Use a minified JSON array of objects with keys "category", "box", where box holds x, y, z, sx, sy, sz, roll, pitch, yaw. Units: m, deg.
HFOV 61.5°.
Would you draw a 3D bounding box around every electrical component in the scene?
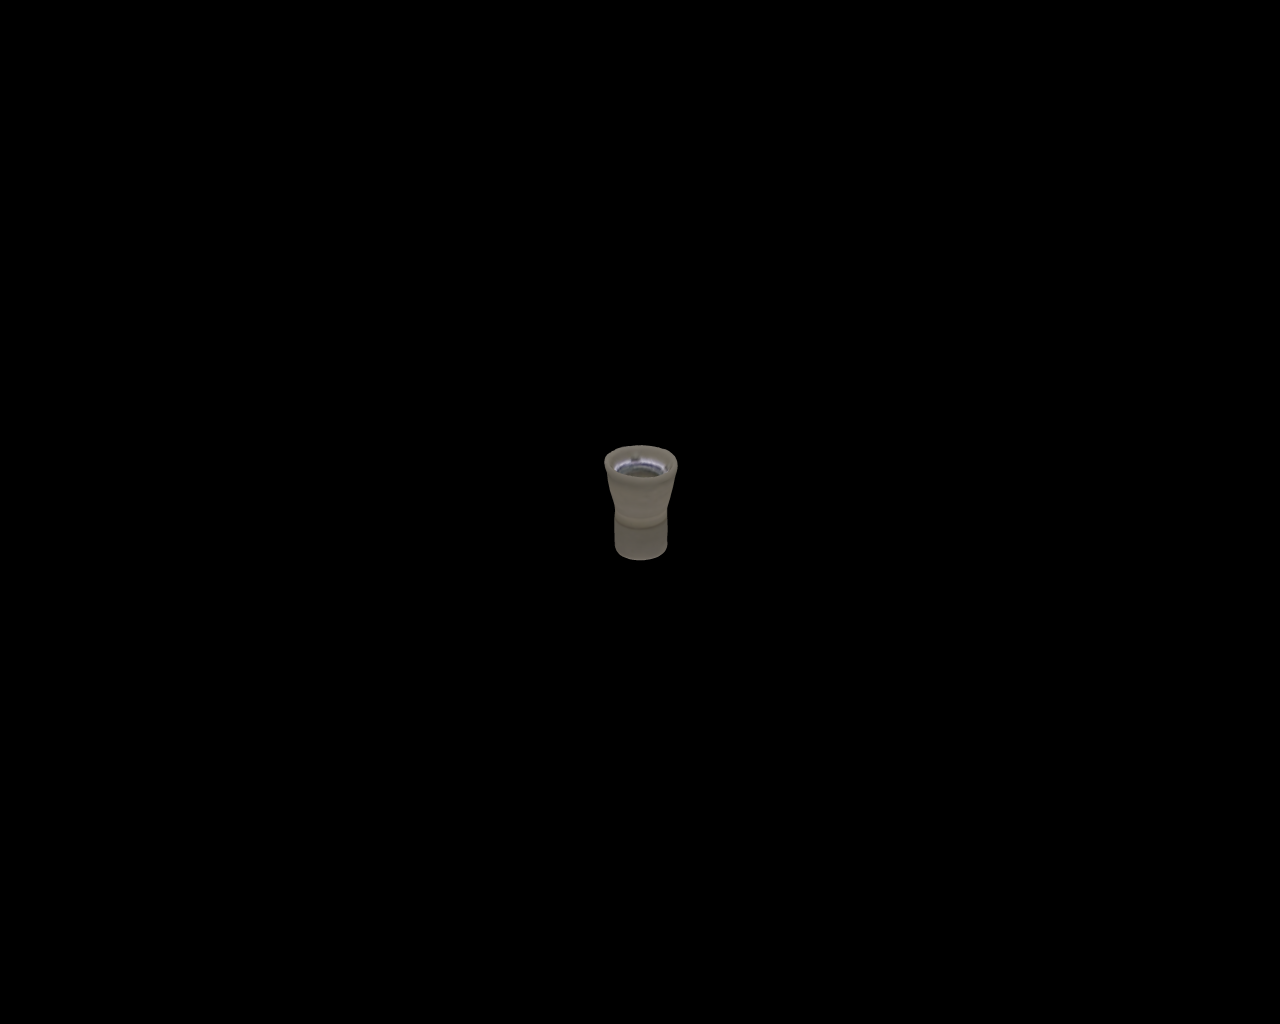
[{"category":"electrical component","box":[0.001,-0.003,0.650,0.044,0.065,0.044,0,29,0]}]
